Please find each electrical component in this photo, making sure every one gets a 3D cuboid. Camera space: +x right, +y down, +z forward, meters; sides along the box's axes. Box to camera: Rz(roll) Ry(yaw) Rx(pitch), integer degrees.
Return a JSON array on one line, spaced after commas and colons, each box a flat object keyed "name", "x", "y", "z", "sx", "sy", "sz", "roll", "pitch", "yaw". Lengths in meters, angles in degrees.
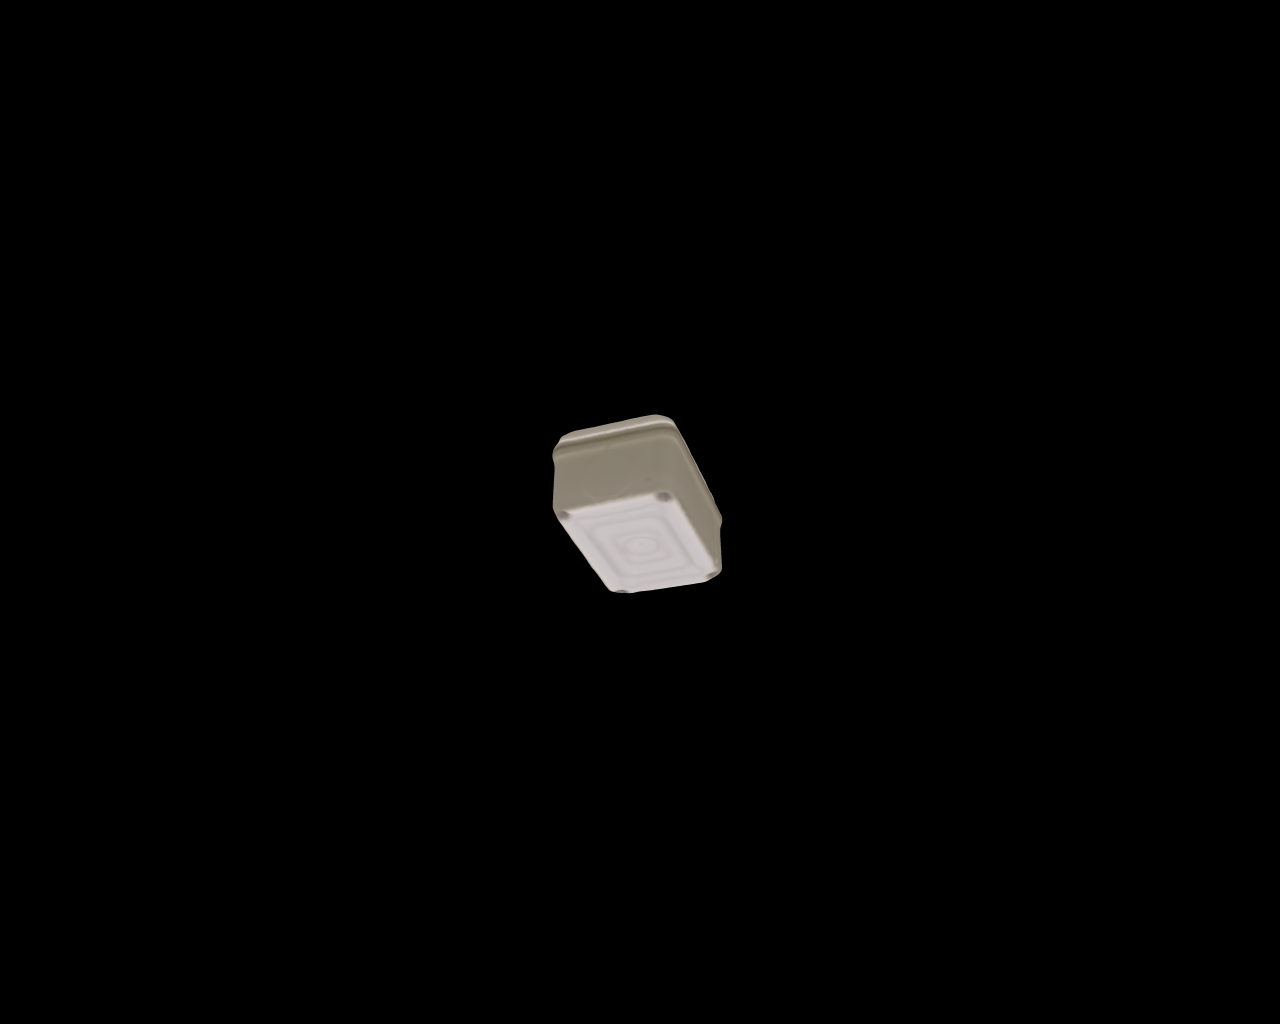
[{"name": "electrical component", "x": 0.001, "y": -0.003, "z": 0.650, "sx": 0.078, "sy": 0.057, "sz": 0.113, "roll": -10, "pitch": -34, "yaw": 15}]
